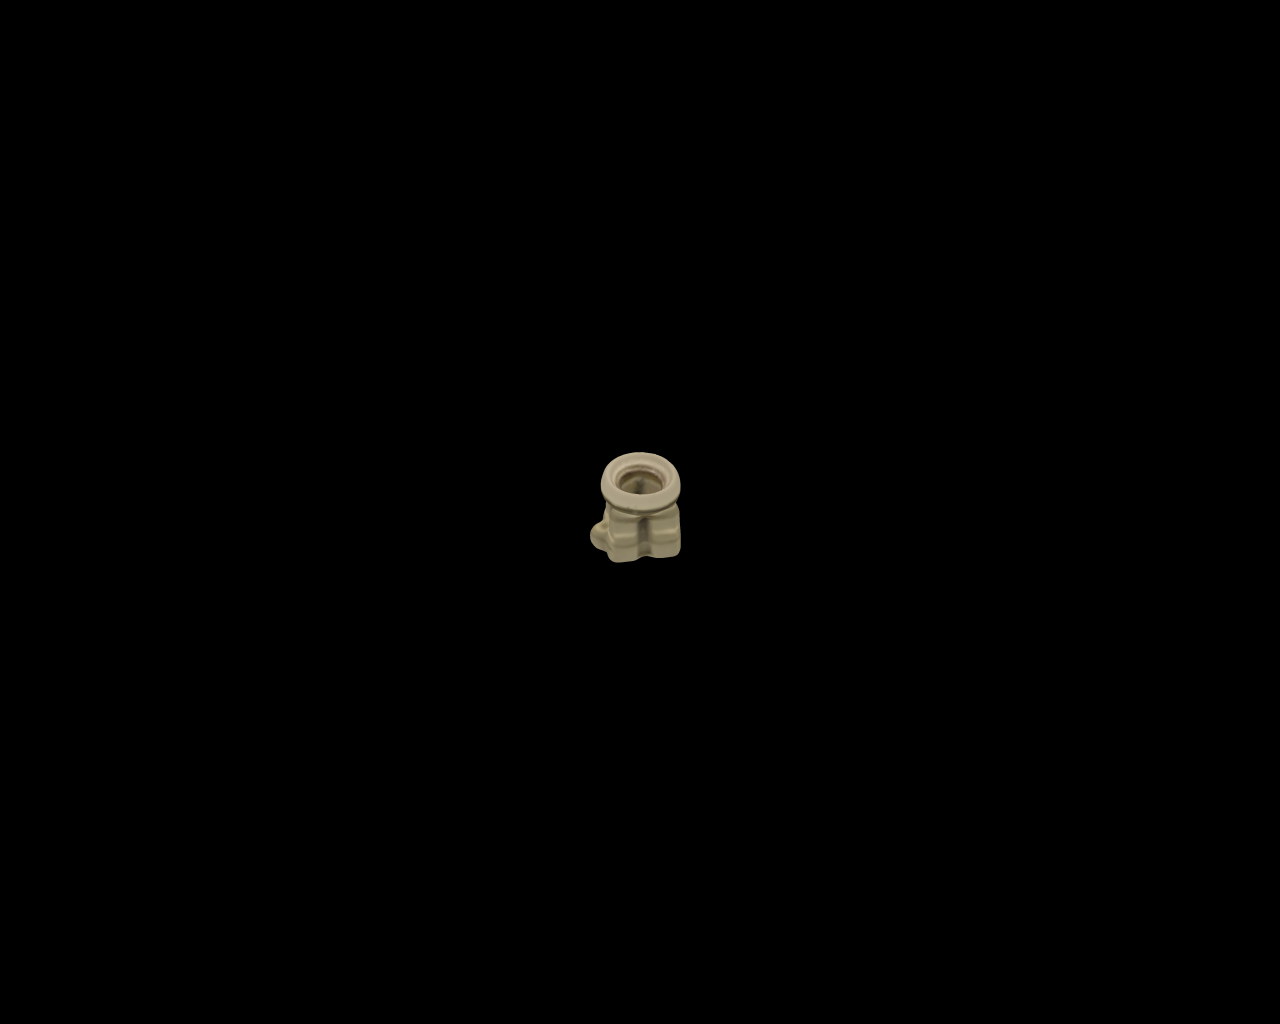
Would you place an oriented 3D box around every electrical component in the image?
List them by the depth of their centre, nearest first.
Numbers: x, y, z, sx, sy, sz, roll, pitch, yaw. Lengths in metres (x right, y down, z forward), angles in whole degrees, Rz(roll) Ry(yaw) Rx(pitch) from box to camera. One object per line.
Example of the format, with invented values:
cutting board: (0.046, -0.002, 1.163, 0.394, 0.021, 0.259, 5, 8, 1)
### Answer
electrical component: (0.001, -0.003, 0.650, 0.066, 0.055, 0.048, -6, 43, -7)
